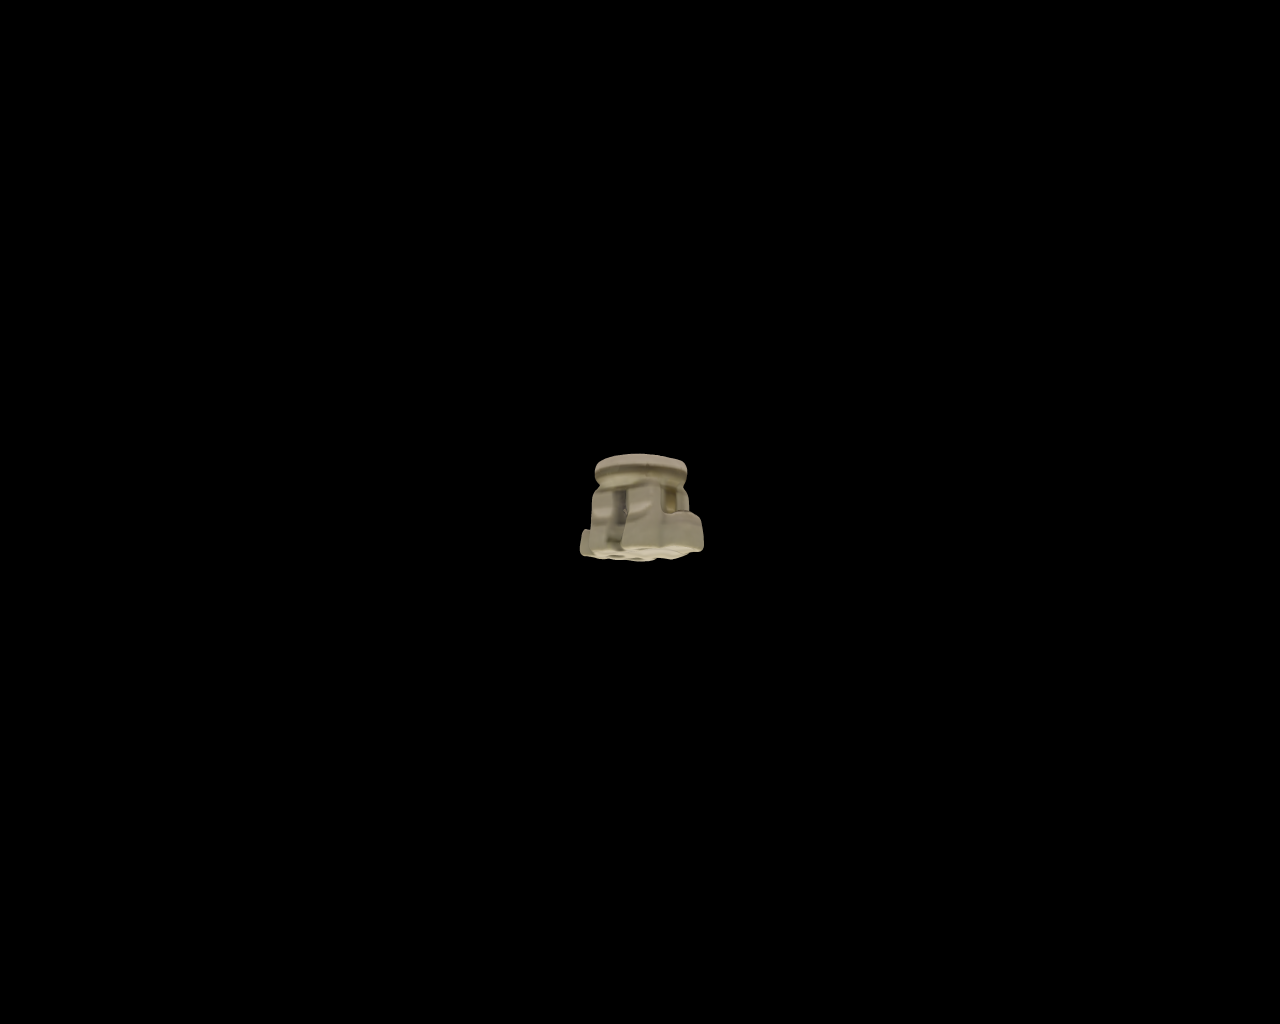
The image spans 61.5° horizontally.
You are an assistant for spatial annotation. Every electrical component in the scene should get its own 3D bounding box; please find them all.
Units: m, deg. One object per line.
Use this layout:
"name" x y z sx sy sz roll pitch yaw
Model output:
"electrical component" 0.001 -0.003 0.650 0.078 0.057 0.058 -8 -14 35
